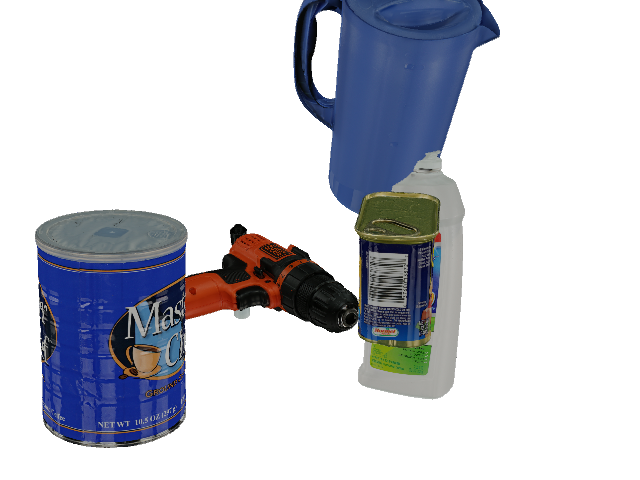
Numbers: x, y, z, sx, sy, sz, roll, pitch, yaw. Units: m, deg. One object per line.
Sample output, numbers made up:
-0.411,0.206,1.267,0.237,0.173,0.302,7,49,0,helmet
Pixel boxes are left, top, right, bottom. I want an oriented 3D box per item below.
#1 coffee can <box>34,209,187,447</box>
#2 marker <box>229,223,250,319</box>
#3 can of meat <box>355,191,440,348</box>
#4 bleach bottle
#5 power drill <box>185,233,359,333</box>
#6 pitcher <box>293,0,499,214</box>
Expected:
-0.145,0.059,0.751,0.103,0.140,0.103,2,17,-1,coffee can
-0.091,0.035,1.205,0.020,0.121,0.020,0,32,0,marker
0.055,0.020,0.765,0.057,0.084,0.102,3,19,6,can of meat
0.094,0.031,1.089,0.103,0.251,0.068,9,17,24,bleach bottle
-0.081,0.059,0.947,0.187,0.057,0.185,-17,25,-29,power drill
0.063,-0.142,1.054,0.144,0.243,0.149,-24,53,-30,pitcher
